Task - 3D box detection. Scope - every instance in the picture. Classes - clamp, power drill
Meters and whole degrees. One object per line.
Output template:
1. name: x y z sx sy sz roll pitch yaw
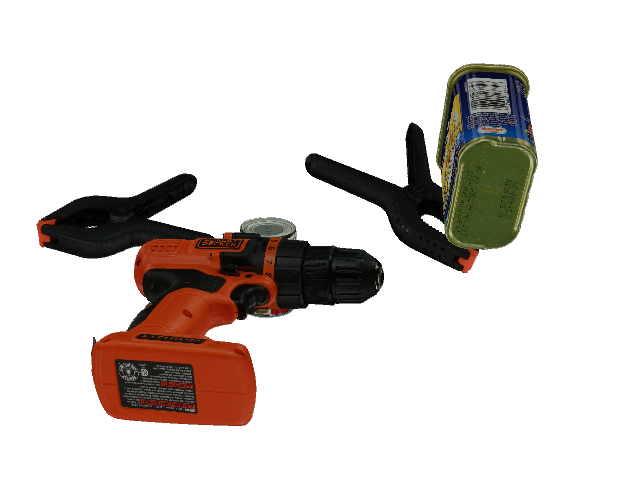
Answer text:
1. clamp: 0.091 -0.044 1.165 0.164 0.210 0.036 -15 -37 -28
2. clamp: -0.189 -0.024 1.053 0.171 0.039 0.120 0 33 -9
3. power drill: -0.058 0.052 0.719 0.184 0.057 0.187 0 23 12

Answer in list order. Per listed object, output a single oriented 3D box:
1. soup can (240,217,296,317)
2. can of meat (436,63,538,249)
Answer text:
1. soup can: -0.063 0.031 1.262 0.068 0.102 0.068 2 22 -1
2. can of meat: 0.114 -0.056 0.735 0.057 0.102 0.084 4 44 0
